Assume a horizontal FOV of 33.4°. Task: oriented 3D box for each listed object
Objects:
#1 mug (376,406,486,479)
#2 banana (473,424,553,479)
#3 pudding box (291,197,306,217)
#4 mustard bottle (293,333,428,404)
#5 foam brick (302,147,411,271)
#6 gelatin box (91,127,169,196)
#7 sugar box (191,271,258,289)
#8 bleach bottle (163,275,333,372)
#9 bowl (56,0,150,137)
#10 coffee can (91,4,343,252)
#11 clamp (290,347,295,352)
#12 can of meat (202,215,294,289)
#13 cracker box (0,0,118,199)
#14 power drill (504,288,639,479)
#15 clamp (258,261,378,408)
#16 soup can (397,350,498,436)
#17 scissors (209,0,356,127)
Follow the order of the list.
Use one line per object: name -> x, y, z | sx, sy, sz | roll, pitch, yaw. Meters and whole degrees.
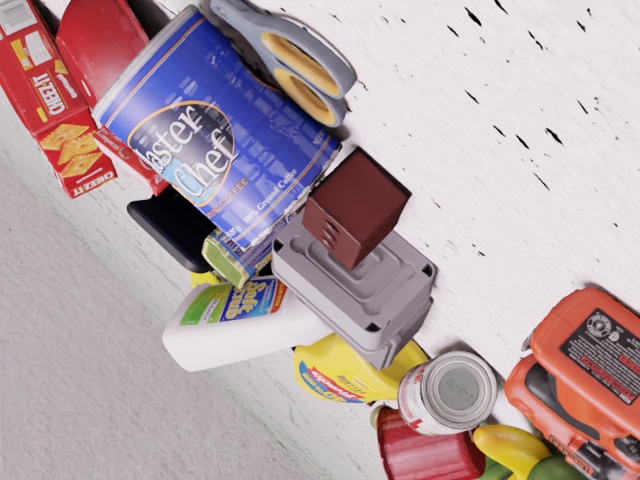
mug -> 0.112, 0.193, 1.036 | 0.117, 0.082, 0.093 | -45, -64, -69
banana -> 0.178, 0.205, 0.955 | 0.198, 0.069, 0.037 | 70, -177, -57
pudding box -> -0.056, -0.073, 0.854 | 0.090, 0.039, 0.114 | 54, 163, -29
mustard bottle -> 0.025, 0.128, 1.083 | 0.096, 0.058, 0.192 | 37, 155, -18
foam brick -> 0.024, -0.021, 0.752 | 0.053, 0.051, 0.078 | 43, 167, 8
gelatin box -> -0.163, -0.096, 1.025 | 0.089, 0.073, 0.030 | 38, 164, 27
sugar box -> -0.112, 0.034, 1.230 | 0.093, 0.048, 0.176 | 49, 160, 23
bleach bottle -> -0.049, 0.072, 1.079 | 0.251, 0.102, 0.068 | -16, 119, 43
bowl -> -0.171, -0.139, 0.880 | 0.162, 0.055, 0.162 | 55, 167, 19
coffee can -> -0.070, -0.076, 0.731 | 0.140, 0.102, 0.103 | 42, 167, -9
clamp -> -0.045, 0.100, 1.284 | 0.172, 0.039, 0.120 | 45, 171, 38
can of meat -> -0.059, -0.005, 0.973 | 0.057, 0.084, 0.102 | 44, 167, 2
cracker box -> -0.302, -0.155, 1.174 | 0.164, 0.072, 0.214 | 59, 169, 13
power drill -> 0.192, 0.117, 0.658 | 0.185, 0.057, 0.187 | 38, 165, 24
clamp -> 0.010, 0.106, 1.201 | 0.165, 0.036, 0.210 | 31, 159, 51
soup can -> 0.109, 0.135, 0.930 | 0.068, 0.068, 0.102 | 43, 166, 4
scissors -> -0.049, -0.136, 0.697 | 0.202, 0.016, 0.096 | 36, 164, 31
